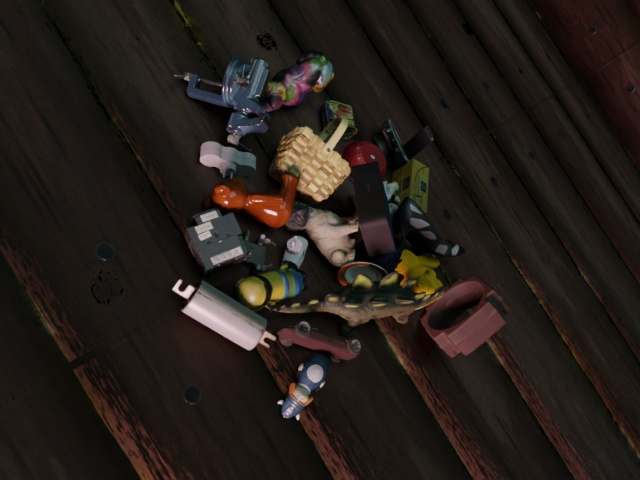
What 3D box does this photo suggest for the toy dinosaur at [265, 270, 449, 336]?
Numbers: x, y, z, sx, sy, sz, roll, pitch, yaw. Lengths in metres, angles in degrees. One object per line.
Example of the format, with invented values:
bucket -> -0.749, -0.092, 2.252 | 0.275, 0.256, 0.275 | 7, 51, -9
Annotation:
toy dinosaur -> 0.099, 0.143, 1.256 | 0.471, 0.198, 0.105 | -9, 64, -16

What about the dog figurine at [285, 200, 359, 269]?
dog figurine -> -0.002, -0.007, 1.347 | 0.191, 0.121, 0.172 | 6, 100, 3

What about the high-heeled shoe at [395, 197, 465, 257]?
high-heeled shoe -> 0.306, -0.033, 1.464 | 0.248, 0.086, 0.145 | 6, 95, -30

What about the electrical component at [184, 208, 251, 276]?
electrical component -> -0.228, -0.002, 1.172 | 0.115, 0.058, 0.134 | -20, 78, -26

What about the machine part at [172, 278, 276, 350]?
machine part -> -0.199, 0.158, 1.121 | 0.243, 0.079, 0.079 | 34, 53, -18

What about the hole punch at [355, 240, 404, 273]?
hole punch -> 0.146, 0.043, 1.388 | 0.092, 0.142, 0.116 | 41, 37, -14

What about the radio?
radio -> 0.133, -0.076, 1.332 | 0.230, 0.073, 0.130 | -91, 165, -45

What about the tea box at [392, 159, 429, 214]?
tea box -> 0.261, -0.140, 1.575 | 0.068, 0.098, 0.170 | 26, 54, -23

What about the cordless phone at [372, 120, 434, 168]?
cordless phone -> 0.251, -0.307, 1.592 | 0.089, 0.184, 0.146 | -13, 77, -34

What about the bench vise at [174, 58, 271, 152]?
bench vise -> -0.228, -0.347, 1.307 | 0.241, 0.129, 0.223 | 18, 98, 10

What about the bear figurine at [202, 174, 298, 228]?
bear figurine -> -0.162, -0.103, 1.251 | 0.196, 0.120, 0.132 | 19, 55, -21

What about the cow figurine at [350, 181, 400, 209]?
cow figurine -> 0.170, -0.112, 1.516 | 0.167, 0.068, 0.098 | -17, 84, -36

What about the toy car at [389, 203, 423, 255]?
toy car -> 0.241, -0.026, 1.509 | 0.201, 0.056, 0.073 | 41, 70, -33

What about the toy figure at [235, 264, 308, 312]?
toy figure -> -0.106, 0.103, 1.204 | 0.180, 0.089, 0.082 | -10, 66, -35

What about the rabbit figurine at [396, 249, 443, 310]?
rabbit figurine -> 0.261, 0.089, 1.458 | 0.162, 0.121, 0.173 | -16, 59, -42

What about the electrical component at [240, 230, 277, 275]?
electrical component -> -0.147, 0.030, 1.239 | 0.078, 0.045, 0.102 | 27, 55, -24

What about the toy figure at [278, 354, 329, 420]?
toy figure -> -0.035, 0.319, 1.173 | 0.064, 0.057, 0.154 | 20, 50, 21

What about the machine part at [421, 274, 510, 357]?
machine part -> 0.377, 0.198, 1.404 | 0.201, 0.201, 0.087 | -43, 104, 5

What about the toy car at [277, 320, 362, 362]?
toy car -> 0.000, 0.226, 1.220 | 0.202, 0.089, 0.053 | 23, 57, -23

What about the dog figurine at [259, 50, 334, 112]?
dog figurine -> -0.079, -0.413, 1.424 | 0.108, 0.191, 0.219 | 57, 34, -7
